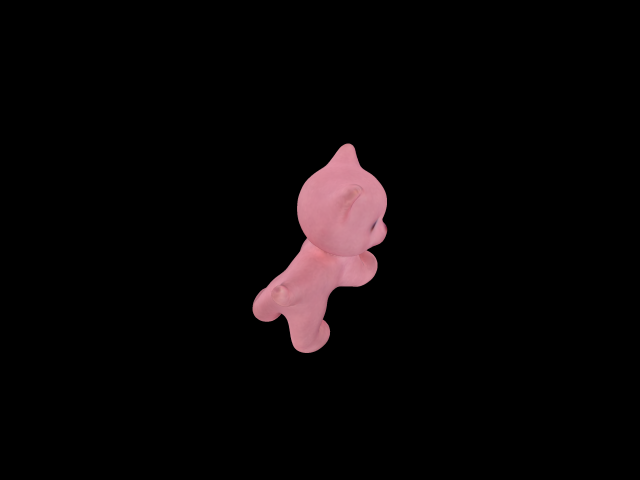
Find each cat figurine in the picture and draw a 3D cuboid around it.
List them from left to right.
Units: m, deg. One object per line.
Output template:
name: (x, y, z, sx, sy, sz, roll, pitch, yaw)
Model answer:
cat figurine: (0.004, 0.001, 0.400, 0.067, 0.118, 0.128, 30, 67, 15)
